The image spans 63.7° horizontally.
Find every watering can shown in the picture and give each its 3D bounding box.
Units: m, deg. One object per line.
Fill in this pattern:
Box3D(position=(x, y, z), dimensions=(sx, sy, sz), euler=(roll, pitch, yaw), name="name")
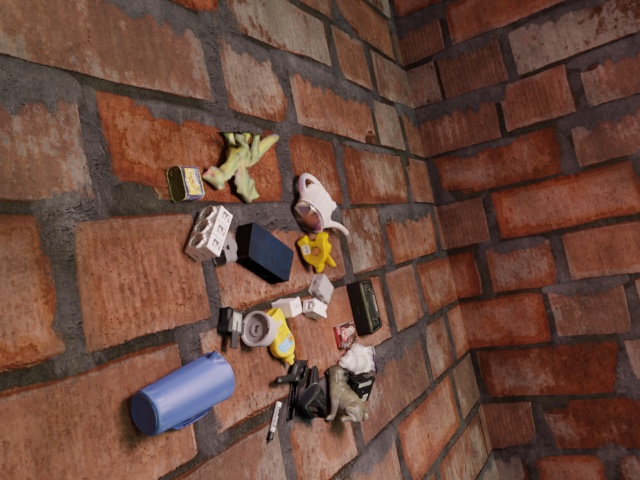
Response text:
Box3D(position=(0.006, -0.104, 2.059), dimensions=(0.343, 0.103, 0.229), euler=(56, 35, -22), name="watering can")

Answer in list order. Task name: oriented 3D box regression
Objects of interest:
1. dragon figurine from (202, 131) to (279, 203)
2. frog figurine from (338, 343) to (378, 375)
Box3D(position=(-0.247, -0.248, 1.748), dimensions=(0.413, 0.122, 0.241), euler=(-14, 107, -58), name="dragon figurine")
Box3D(position=(0.137, 0.485, 2.056), dimensions=(0.160, 0.124, 0.135), euler=(-8, 110, -22), name="frog figurine")
